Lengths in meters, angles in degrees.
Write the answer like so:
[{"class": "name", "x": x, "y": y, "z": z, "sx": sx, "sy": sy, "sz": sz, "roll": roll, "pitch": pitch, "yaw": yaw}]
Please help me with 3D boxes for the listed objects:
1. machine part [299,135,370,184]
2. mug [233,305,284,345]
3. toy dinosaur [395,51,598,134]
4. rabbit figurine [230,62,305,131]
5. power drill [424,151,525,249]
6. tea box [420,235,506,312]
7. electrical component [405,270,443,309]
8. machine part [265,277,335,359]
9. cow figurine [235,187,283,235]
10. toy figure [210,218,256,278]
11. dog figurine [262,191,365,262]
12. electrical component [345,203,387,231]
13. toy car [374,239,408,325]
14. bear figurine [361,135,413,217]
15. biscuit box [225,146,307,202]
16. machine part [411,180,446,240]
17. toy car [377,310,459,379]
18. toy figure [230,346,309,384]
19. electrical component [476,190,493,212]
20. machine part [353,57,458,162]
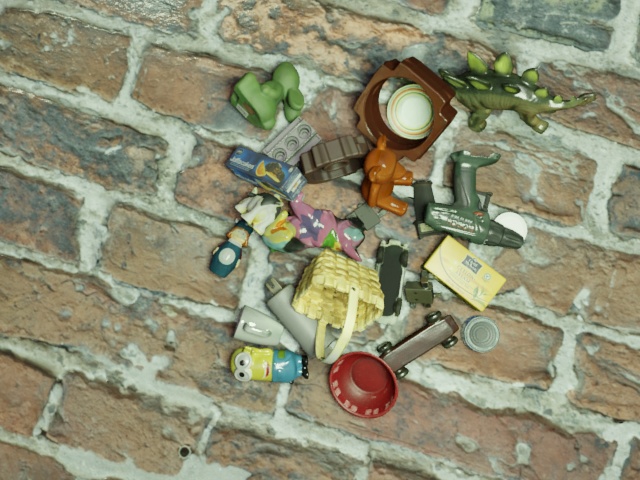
[{"class": "machine part", "x": 0.035, "y": -0.186, "z": 1.241, "sx": 0.179, "sy": 0.179, "sz": 0.056, "roll": -16, "pitch": 82, "yaw": 0}, {"class": "mug", "x": -0.138, "y": 0.204, "z": 1.242, "sx": 0.107, "sy": 0.109, "sz": 0.080, "roll": 19, "pitch": 80, "yaw": -11}, {"class": "toy dinosaur", "x": 0.377, "y": -0.343, "z": 1.232, "sx": 0.472, "sy": 0.198, "sz": 0.105, "roll": 12, "pitch": 71, "yaw": 35}, {"class": "rabbit figurine", "x": -0.106, "y": -0.356, "z": 1.290, "sx": 0.159, "sy": 0.121, "sz": 0.170, "roll": 43, "pitch": 72, "yaw": 2}, {"class": "power drill", "x": 0.360, "y": -0.093, "z": 1.225, "sx": 0.232, "sy": 0.086, "sz": 0.207, "roll": 8, "pitch": 91, "yaw": 5}, {"class": "tea box", "x": 0.332, "y": 0.079, "z": 1.256, "sx": 0.170, "sy": 0.068, "sz": 0.098, "roll": 37, "pitch": 87, "yaw": 6}, {"class": "electrical component", "x": 0.238, "y": 0.117, "z": 1.242, "sx": 0.078, "sy": 0.102, "sz": 0.045, "roll": -2, "pitch": 45, "yaw": 25}, {"class": "machine part", "x": -0.045, "y": 0.189, "z": 1.251, "sx": 0.079, "sy": 0.079, "sz": 0.243, "roll": -40, "pitch": 86, "yaw": -2}, {"class": "cow figurine", "x": -0.140, "y": -0.080, "z": 1.238, "sx": 0.098, "sy": 0.167, "sz": 0.068, "roll": -43, "pitch": 115, "yaw": -1}, {"class": "toy figure", "x": -0.206, "y": 0.016, "z": 1.284, "sx": 0.064, "sy": 0.058, "sz": 0.154, "roll": 34, "pitch": 83, "yaw": -34}, {"class": "dog figurine", "x": -0.003, "y": -0.004, "z": 1.256, "sx": 0.219, "sy": 0.108, "sz": 0.191, "roll": 40, "pitch": 86, "yaw": 2}, {"class": "electrical component", "x": 0.113, "y": -0.059, "z": 1.298, "sx": 0.094, "sy": 0.021, "sz": 0.063, "roll": -32, "pitch": 84, "yaw": -1}, {"class": "toy car", "x": 0.163, "y": 0.097, "z": 1.266, "sx": 0.074, "sy": 0.056, "sz": 0.201, "roll": 8, "pitch": 83, "yaw": 8}, {"class": "bear figurine", "x": 0.157, "y": -0.144, "z": 1.211, "sx": 0.132, "sy": 0.195, "sz": 0.120, "roll": 14, "pitch": 72, "yaw": -1}, {"class": "biscuit box", "x": -0.128, "y": -0.156, "z": 1.246, "sx": 0.203, "sy": 0.059, "sz": 0.063, "roll": 24, "pitch": 74, "yaw": 36}, {"class": "machine part", "x": 0.258, "y": -0.076, "z": 1.289, "sx": 0.084, "sy": 0.039, "sz": 0.138, "roll": -13, "pitch": 86, "yaw": 9}, {"class": "toy car", "x": 0.227, "y": 0.241, "z": 1.250, "sx": 0.202, "sy": 0.053, "sz": 0.089, "roll": -34, "pitch": 89, "yaw": 2}, {"class": "toy figure", "x": -0.117, "y": 0.290, "z": 1.243, "sx": 0.180, "sy": 0.089, "sz": 0.082, "roll": 2, "pitch": 72, "yaw": -7}, {"class": "electrical component", "x": 0.358, "y": -0.063, "z": 1.280, "sx": 0.075, "sy": 0.047, "sz": 0.119, "roll": 20, "pitch": 84, "yaw": 4}, {"class": "machine part", "x": 0.196, "y": -0.298, "z": 1.237, "sx": 0.201, "sy": 0.201, "sz": 0.087, "roll": 42, "pitch": 44, "yaw": 5}]
